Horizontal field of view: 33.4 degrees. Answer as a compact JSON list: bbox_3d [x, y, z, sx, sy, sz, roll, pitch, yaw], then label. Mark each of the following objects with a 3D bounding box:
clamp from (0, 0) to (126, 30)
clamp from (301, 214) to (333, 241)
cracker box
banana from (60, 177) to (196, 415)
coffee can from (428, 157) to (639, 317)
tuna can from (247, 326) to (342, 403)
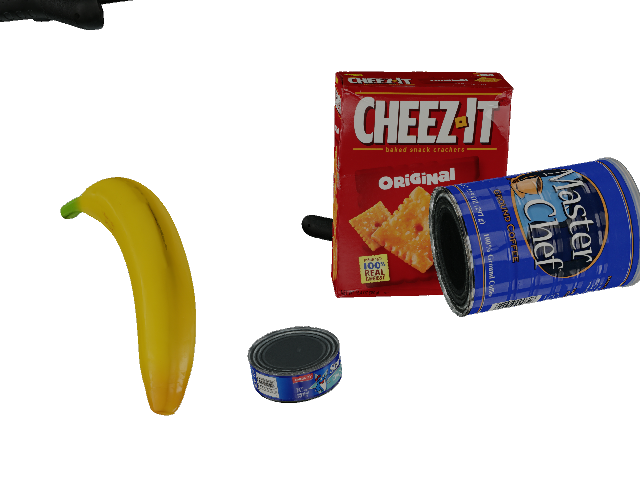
[{"bbox_3d":[-0.195,-0.186,0.798,0.172,0.039,0.120,12,24,28],"label":"clamp"},{"bbox_3d":[0.091,0.002,1.257,0.210,0.036,0.164,38,42,26],"label":"clamp"},{"bbox_3d":[0.095,-0.053,1.039,0.164,0.214,0.072,0,21,-5],"label":"cracker box"},{"bbox_3d":[-0.112,0.018,0.670,0.037,0.070,0.198,10,33,-38],"label":"banana"},{"bbox_3d":[0.166,-0.003,0.827,0.140,0.103,0.103,-10,1,-8],"label":"coffee can"},{"bbox_3d":[-0.023,0.115,0.991,0.086,0.034,0.086,-7,24,3],"label":"tuna can"}]
